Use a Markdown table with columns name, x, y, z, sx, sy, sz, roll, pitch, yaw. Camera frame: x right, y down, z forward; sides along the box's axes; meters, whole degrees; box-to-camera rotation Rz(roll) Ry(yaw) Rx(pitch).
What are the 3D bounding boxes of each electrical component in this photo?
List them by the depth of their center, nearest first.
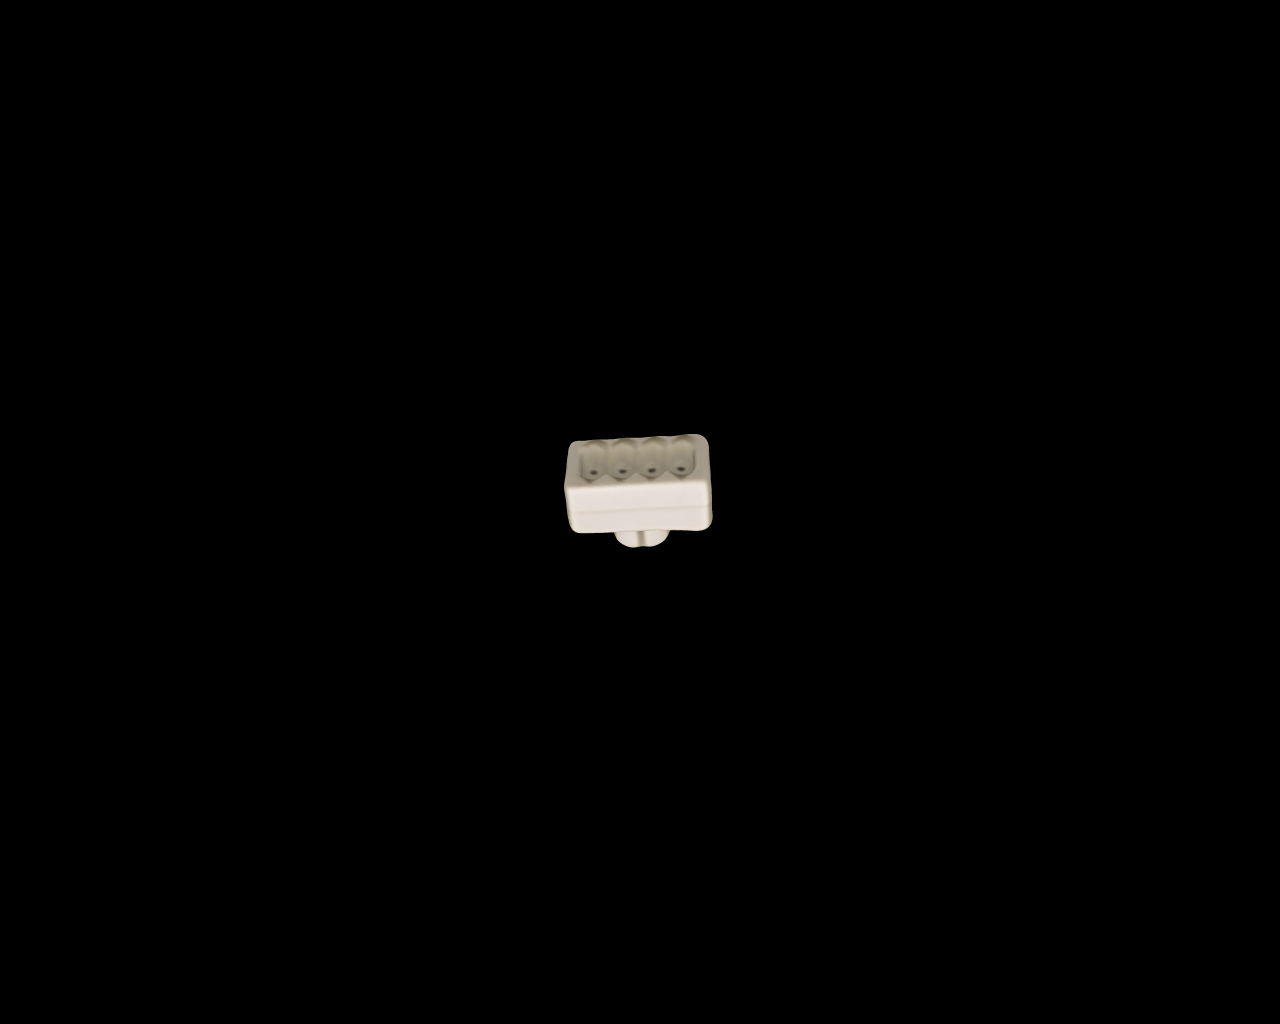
| name | x | y | z | sx | sy | sz | roll | pitch | yaw |
| --- | --- | --- | --- | --- | --- | --- | --- | --- | --- |
| electrical component | 0.001 | -0.003 | 0.650 | 0.083 | 0.075 | 0.047 | -2 | 40 | 2 |
